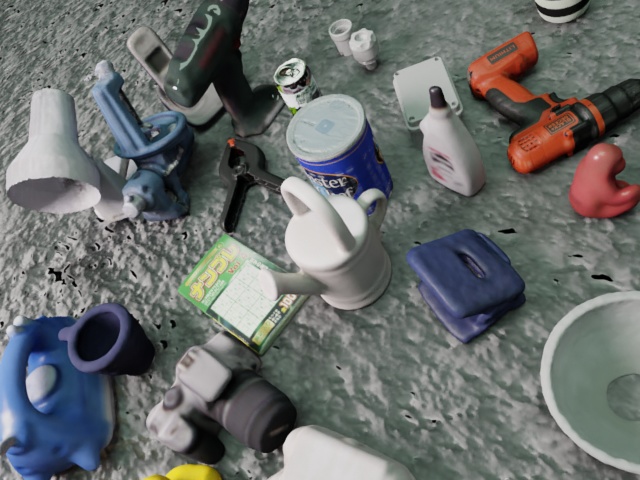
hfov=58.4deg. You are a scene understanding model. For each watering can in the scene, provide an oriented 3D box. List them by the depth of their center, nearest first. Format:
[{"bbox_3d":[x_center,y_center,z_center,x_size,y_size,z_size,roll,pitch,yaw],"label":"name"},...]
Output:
[{"bbox_3d":[0.008,0.003,0.657,0.100,0.195,0.173,15,67,30],"label":"watering can"}]

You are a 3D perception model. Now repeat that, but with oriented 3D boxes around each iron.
[{"bbox_3d":[-0.356,0.179,0.733,0.118,0.142,0.257,-28,53,5],"label":"iron"}]

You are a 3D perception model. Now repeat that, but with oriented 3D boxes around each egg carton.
[{"bbox_3d":[0.019,0.253,0.573,0.149,0.070,0.107,13,66,29],"label":"egg carton"}]

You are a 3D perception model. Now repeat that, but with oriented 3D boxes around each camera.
[{"bbox_3d":[-0.107,0.190,0.646,0.136,0.101,0.143,26,72,33],"label":"camera"}]

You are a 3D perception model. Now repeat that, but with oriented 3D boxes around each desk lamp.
[{"bbox_3d":[-0.364,-0.113,0.875,0.117,0.214,0.203,-15,55,14],"label":"desk lamp"}]

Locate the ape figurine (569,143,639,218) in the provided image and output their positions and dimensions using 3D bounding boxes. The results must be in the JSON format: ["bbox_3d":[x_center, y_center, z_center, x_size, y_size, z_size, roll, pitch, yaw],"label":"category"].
[{"bbox_3d":[0.316,-0.071,0.638,0.076,0.092,0.077,-20,54,10],"label":"ape figurine"}]

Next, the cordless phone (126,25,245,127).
[{"bbox_3d":[-0.221,-0.294,0.947,0.093,0.185,0.148,26,72,33],"label":"cordless phone"}]

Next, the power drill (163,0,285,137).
[{"bbox_3d":[-0.132,-0.273,0.881,0.075,0.209,0.230,22,70,32],"label":"power drill"}]

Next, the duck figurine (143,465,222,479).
[{"bbox_3d":[-0.164,0.281,0.623,0.104,0.086,0.077,-27,53,6],"label":"duck figurine"}]

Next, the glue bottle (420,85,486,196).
[{"bbox_3d":[0.152,-0.123,0.689,0.077,0.174,0.037,32,76,35],"label":"glue bottle"}]

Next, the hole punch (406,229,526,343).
[{"bbox_3d":[0.161,0.039,0.635,0.101,0.091,0.108,-35,53,-1],"label":"hole punch"}]

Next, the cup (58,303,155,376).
[{"bbox_3d":[-0.274,0.141,0.752,0.117,0.095,0.092,-1,59,22],"label":"cup"}]

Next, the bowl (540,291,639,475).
[{"bbox_3d":[0.293,0.136,0.528,0.167,0.075,0.167,-11,56,17],"label":"bowl"}]

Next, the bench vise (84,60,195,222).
[{"bbox_3d":[-0.259,-0.143,0.846,0.121,0.220,0.207,-23,54,8],"label":"bench vise"}]
